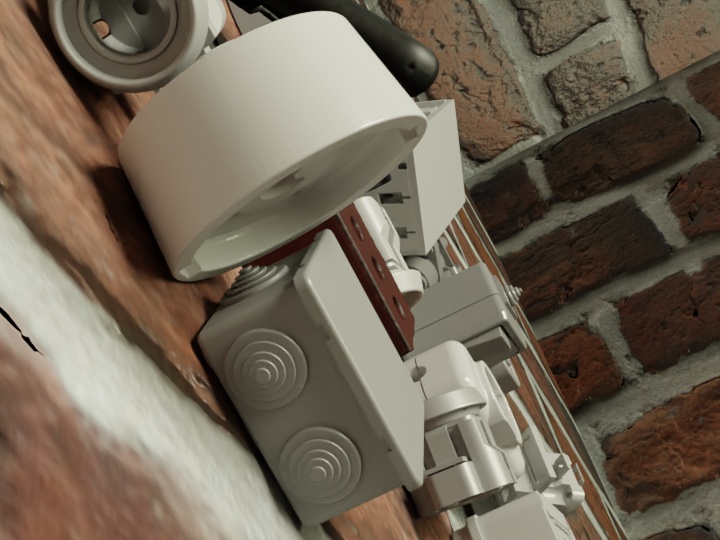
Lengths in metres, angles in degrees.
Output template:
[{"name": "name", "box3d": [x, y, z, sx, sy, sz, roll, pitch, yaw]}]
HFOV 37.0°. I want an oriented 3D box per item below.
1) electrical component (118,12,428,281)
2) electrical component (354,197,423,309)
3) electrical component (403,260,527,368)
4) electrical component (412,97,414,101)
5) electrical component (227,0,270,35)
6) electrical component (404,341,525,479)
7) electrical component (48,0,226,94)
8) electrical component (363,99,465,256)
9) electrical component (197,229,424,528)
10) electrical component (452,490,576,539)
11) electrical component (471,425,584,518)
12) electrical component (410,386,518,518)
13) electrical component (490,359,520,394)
[{"name": "electrical component", "box3d": [-0.036, -0.050, 0.395, 0.060, 0.108, 0.108, 58, 8, 8]}, {"name": "electrical component", "box3d": [0.000, 0.000, 0.600, 0.057, 0.058, 0.078, 63, 9, 17]}, {"name": "electrical component", "box3d": [0.078, 0.043, 0.787, 0.061, 0.096, 0.061, 49, 17, -56]}, {"name": "electrical component", "box3d": [0.008, -0.136, 0.962, 0.080, 0.080, 0.051, 63, 14, 0]}, {"name": "electrical component", "box3d": [-0.050, -0.184, 0.825, 0.108, 0.060, 0.108, 60, 10, -17]}, {"name": "electrical component", "box3d": [0.062, 0.094, 0.670, 0.095, 0.059, 0.053, 58, 11, -30]}, {"name": "electrical component", "box3d": [-0.084, -0.099, 0.406, 0.078, 0.058, 0.057, 60, 7, -17]}, {"name": "electrical component", "box3d": [0.033, -0.074, 0.839, 0.150, 0.062, 0.089, -49, 133, -65]}, {"name": "electrical component", "box3d": [-0.016, 0.040, 0.418, 0.099, 0.048, 0.099, 62, 9, -10]}, {"name": "electrical component", "box3d": [0.106, 0.188, 0.658, 0.113, 0.057, 0.078, 47, 19, -61]}, {"name": "electrical component", "box3d": [0.112, 0.148, 0.725, 0.064, 0.081, 0.042, 13, 40, -27]}, {"name": "electrical component", "box3d": [0.050, 0.100, 0.596, 0.057, 0.058, 0.078, 69, 11, 16]}, {"name": "electrical component", "box3d": [0.082, 0.062, 0.870, 0.053, 0.059, 0.095, 50, 16, -55]}]
